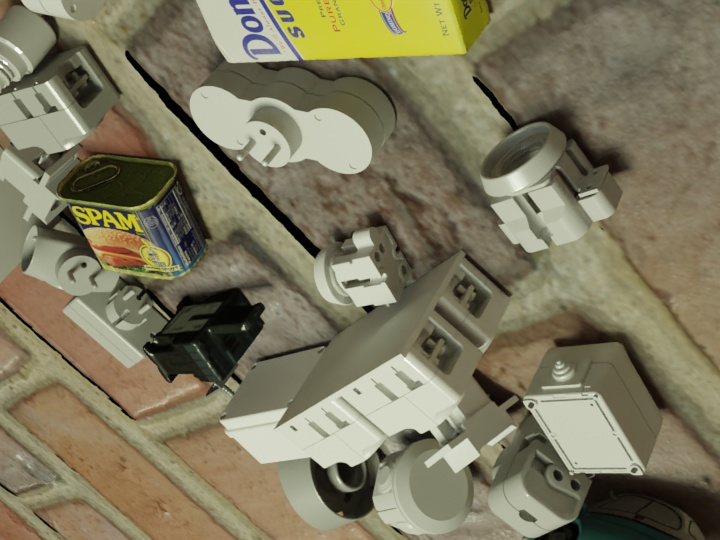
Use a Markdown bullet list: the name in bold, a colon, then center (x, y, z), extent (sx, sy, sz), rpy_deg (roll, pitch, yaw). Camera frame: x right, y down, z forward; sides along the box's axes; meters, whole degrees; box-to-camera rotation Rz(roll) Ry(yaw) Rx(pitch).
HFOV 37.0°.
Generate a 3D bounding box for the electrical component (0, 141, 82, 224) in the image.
- **electrical component**: center (-0.268, -0.081, 0.902), extent (0.064, 0.042, 0.081), rpy_deg (41, 141, -6)

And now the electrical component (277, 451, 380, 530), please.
- **electrical component**: center (-0.029, 0.184, 0.974), extent (0.064, 0.099, 0.099), rpy_deg (-24, 115, 41)

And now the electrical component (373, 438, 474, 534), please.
- **electrical component**: center (0.054, 0.189, 0.932), extent (0.080, 0.080, 0.051), rpy_deg (43, 146, -12)

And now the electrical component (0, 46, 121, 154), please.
- **electrical component**: center (-0.234, -0.127, 0.819), extent (0.089, 0.050, 0.055), rpy_deg (-5, 130, 38)

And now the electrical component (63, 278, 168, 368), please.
- **electrical component**: center (-0.216, 0.038, 0.987), extent (0.083, 0.047, 0.076), rpy_deg (44, 141, -13)

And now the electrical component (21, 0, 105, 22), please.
- **electrical component**: center (-0.188, -0.222, 0.685), extent (0.074, 0.052, 0.138), rpy_deg (15, 138, 22)

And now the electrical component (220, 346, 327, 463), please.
- **electrical component**: center (-0.059, 0.117, 0.936), extent (0.113, 0.078, 0.057), rpy_deg (-17, 123, 45)

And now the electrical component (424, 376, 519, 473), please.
- **electrical component**: center (0.080, 0.116, 0.843), extent (0.063, 0.081, 0.042), rpy_deg (54, 143, 11)

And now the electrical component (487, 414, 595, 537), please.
- **electrical component**: center (0.140, 0.151, 0.816), extent (0.054, 0.095, 0.059), rpy_deg (38, 142, -4)

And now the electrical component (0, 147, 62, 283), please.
- **electrical component**: center (-0.364, -0.076, 0.923), extent (0.060, 0.105, 0.186), rpy_deg (-11, 124, 42)

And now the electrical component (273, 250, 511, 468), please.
- **electrical component**: center (0.024, 0.075, 0.809), extent (0.060, 0.105, 0.186), rpy_deg (41, 142, -10)

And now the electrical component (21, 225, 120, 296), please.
- **electrical component**: center (-0.244, -0.002, 0.922), extent (0.077, 0.044, 0.079), rpy_deg (15, -164, -30)

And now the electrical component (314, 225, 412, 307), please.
- **electrical component**: center (0.000, 0.000, 0.796), extent (0.055, 0.048, 0.066), rpy_deg (-11, 124, 33)

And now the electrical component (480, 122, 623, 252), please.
- **electrical component**: center (0.110, -0.052, 0.652), extent (0.078, 0.058, 0.057), rpy_deg (-17, 123, 45)

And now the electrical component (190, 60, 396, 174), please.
- **electrical component**: center (-0.054, -0.093, 0.710), extent (0.138, 0.073, 0.052), rpy_deg (14, 138, 23)

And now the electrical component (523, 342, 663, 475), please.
- **electrical component**: center (0.165, 0.092, 0.762), extent (0.062, 0.061, 0.096), rpy_deg (-10, 125, 42)

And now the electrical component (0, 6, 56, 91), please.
- **electrical component**: center (-0.257, -0.158, 0.788), extent (0.040, 0.078, 0.040), rpy_deg (25, 156, 12)
